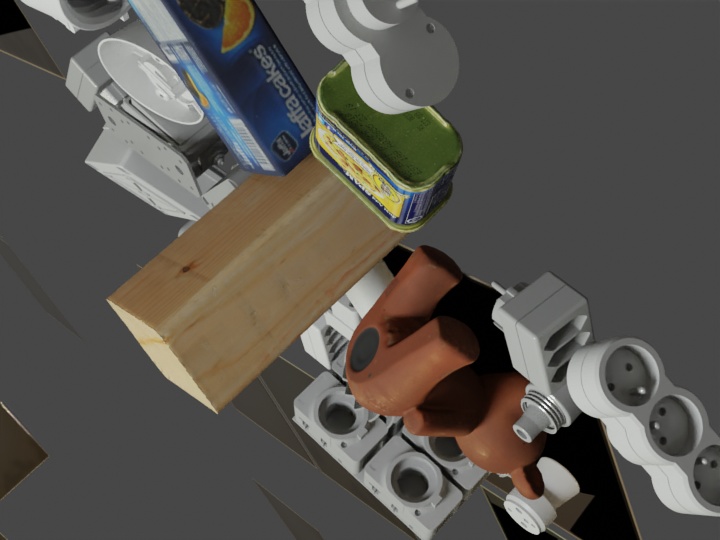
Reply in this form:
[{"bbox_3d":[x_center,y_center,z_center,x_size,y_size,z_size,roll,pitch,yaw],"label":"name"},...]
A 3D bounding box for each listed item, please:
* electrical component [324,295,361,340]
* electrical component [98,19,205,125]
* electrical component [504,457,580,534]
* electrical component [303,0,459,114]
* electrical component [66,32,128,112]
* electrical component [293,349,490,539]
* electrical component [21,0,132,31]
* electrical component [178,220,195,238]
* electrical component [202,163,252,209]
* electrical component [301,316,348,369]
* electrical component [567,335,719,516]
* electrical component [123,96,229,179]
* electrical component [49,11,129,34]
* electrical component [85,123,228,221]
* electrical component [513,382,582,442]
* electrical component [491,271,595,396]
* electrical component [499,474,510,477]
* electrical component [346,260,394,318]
[{"bbox_3d":[-0.004,0.033,0.994,0.081,0.042,0.063,36,156,27],"label":"electrical component"},{"bbox_3d":[-0.159,-0.166,0.889,0.099,0.064,0.099,40,160,18],"label":"electrical component"},{"bbox_3d":[0.162,0.202,0.961,0.045,0.055,0.045,40,159,19],"label":"electrical component"},{"bbox_3d":[0.008,-0.150,0.593,0.138,0.052,0.074,53,160,-17],"label":"electrical component"},{"bbox_3d":[-0.247,-0.181,1.066,0.075,0.047,0.083,49,160,-6],"label":"electrical component"},{"bbox_3d":[0.035,0.165,1.077,0.186,0.105,0.060,40,160,16],"label":"electrical component"},{"bbox_3d":[-0.197,-0.229,0.789,0.060,0.108,0.108,33,157,19],"label":"electrical component"},{"bbox_3d":[-0.152,-0.018,1.181,0.095,0.054,0.059,42,160,13],"label":"electrical component"},{"bbox_3d":[-0.084,-0.062,0.949,0.078,0.057,0.113,50,160,-10],"label":"electrical component"},{"bbox_3d":[-0.047,0.047,1.101,0.076,0.047,0.083,37,158,26],"label":"electrical component"},{"bbox_3d":[0.190,0.104,0.717,0.138,0.052,0.074,48,161,-5],"label":"electrical component"},{"bbox_3d":[-0.156,-0.129,0.959,0.096,0.062,0.061,41,160,16],"label":"electrical component"},{"bbox_3d":[-0.241,-0.259,0.880,0.079,0.063,0.121,38,158,24],"label":"electrical component"},{"bbox_3d":[-0.203,-0.100,1.075,0.109,0.056,0.109,35,168,-31],"label":"electrical component"},{"bbox_3d":[0.140,0.100,0.798,0.043,0.062,0.043,40,160,18],"label":"electrical component"},{"bbox_3d":[0.117,0.034,0.738,0.077,0.047,0.065,41,161,42],"label":"electrical component"},{"bbox_3d":[0.132,0.177,1.006,0.061,0.035,0.035,45,161,-3],"label":"electrical component"},{"bbox_3d":[0.000,0.000,0.918,0.043,0.043,0.081,16,144,55],"label":"electrical component"}]
